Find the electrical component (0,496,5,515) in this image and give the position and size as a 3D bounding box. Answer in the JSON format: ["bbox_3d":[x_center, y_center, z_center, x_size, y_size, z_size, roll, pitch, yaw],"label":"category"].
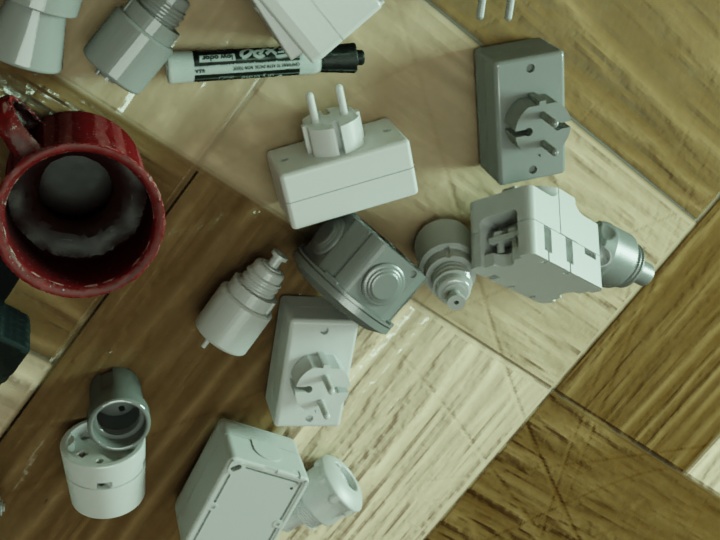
[{"bbox_3d":[-0.285,0.159,0.704,0.100,0.048,0.099,4,114,-18],"label":"electrical component"}]

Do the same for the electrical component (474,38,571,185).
[{"bbox_3d":[0.109,-0.095,0.682,0.047,0.075,0.083,-12,118,-11],"label":"electrical component"}]

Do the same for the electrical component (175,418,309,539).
[{"bbox_3d":[-0.088,0.160,0.757,0.062,0.061,0.096,21,108,-25],"label":"electrical component"}]

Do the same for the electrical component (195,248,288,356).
[{"bbox_3d":[-0.074,0.020,0.704,0.040,0.040,0.078,31,103,-27],"label":"electrical component"}]

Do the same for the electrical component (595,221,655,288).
[{"bbox_3d":[0.182,-0.007,0.766,0.062,0.043,0.043,23,107,-27],"label":"electrical component"}]

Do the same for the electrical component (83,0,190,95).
[{"bbox_3d":[-0.123,-0.136,0.613,0.040,0.040,0.078,37,100,-28],"label":"electrical component"}]

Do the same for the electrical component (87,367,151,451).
[{"bbox_3d":[-0.160,0.090,0.709,0.040,0.046,0.040,-7,117,-13],"label":"electrical component"}]

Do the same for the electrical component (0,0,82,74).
[{"bbox_3d":[-0.179,-0.141,0.591,0.045,0.045,0.055,15,110,-22],"label":"electrical component"}]

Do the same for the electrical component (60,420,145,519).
[{"bbox_3d":[-0.171,0.133,0.724,0.055,0.055,0.047,-6,120,-14],"label":"electrical component"}]

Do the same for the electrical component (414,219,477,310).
[{"bbox_3d":[0.059,-0.001,0.716,0.040,0.078,0.040,-2,125,-3],"label":"electrical component"}]

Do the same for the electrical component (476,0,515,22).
[{"bbox_3d":[0.086,-0.189,0.647,0.077,0.044,0.079,-1,115,-16],"label":"electrical component"}]

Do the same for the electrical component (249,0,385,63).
[{"bbox_3d":[-0.043,-0.171,0.607,0.061,0.061,0.096,-40,120,5],"label":"electrical component"}]

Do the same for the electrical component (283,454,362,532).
[{"bbox_3d":[-0.033,0.169,0.789,0.062,0.048,0.048,-35,120,11],"label":"electrical component"}]

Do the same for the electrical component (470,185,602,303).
[{"bbox_3d":[0.118,-0.019,0.717,0.050,0.055,0.089,-16,153,38],"label":"electrical component"}]

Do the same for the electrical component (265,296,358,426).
[{"bbox_3d":[-0.029,0.071,0.722,0.047,0.075,0.083,2,114,-18],"label":"electrical component"}]

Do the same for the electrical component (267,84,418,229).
[{"bbox_3d":[-0.015,-0.078,0.670,0.083,0.047,0.075,-17,119,-8],"label":"electrical component"}]

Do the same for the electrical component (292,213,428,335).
[{"bbox_3d":[0.000,0.000,0.695,0.080,0.080,0.051,38,95,-28],"label":"electrical component"}]
